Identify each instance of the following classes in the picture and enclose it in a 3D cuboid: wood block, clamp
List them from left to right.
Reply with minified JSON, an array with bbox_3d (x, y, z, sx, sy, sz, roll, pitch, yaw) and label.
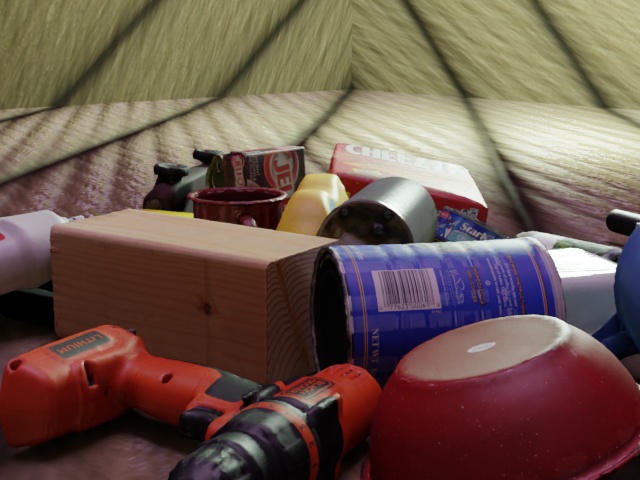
[{"bbox_3d":[-0.242,0.036,0.899,0.172,0.039,0.120,20,25,35],"label":"clamp"},{"bbox_3d":[-0.093,0.038,0.781,0.206,0.091,0.090,9,15,34],"label":"wood block"},{"bbox_3d":[0.409,0.002,1.095,0.164,0.036,0.210,0,14,-8],"label":"clamp"}]

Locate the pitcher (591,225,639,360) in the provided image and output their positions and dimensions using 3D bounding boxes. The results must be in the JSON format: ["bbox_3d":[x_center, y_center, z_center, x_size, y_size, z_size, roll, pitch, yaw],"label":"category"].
[{"bbox_3d":[0.242,0.065,0.613,0.145,0.149,0.242,17,17,4],"label":"pitcher"}]

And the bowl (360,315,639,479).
[{"bbox_3d":[0.091,0.081,0.557,0.162,0.055,0.162,-17,10,3],"label":"bowl"}]

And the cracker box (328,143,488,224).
[{"bbox_3d":[0.087,-0.046,1.153,0.164,0.072,0.213,12,15,0],"label":"cracker box"}]

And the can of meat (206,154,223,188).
[{"bbox_3d":[-0.070,-0.046,1.178,0.083,0.058,0.102,-3,54,-29],"label":"can of meat"}]

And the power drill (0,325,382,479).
[{"bbox_3d":[-0.079,0.099,0.578,0.188,0.057,0.184,9,11,26],"label":"power drill"}]

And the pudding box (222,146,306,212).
[{"bbox_3d":[-0.053,-0.037,1.084,0.039,0.113,0.089,6,13,40],"label":"pudding box"}]

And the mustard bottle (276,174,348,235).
[{"bbox_3d":[-0.007,0.001,0.944,0.058,0.096,0.191,2,12,5],"label":"mustard bottle"}]

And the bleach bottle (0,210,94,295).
[{"bbox_3d":[-0.293,0.022,0.813,0.250,0.068,0.103,-16,23,-25],"label":"bleach bottle"}]

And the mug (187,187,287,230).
[{"bbox_3d":[-0.074,-0.001,0.987,0.093,0.081,0.117,-3,12,-16],"label":"mug"}]

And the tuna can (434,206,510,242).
[{"bbox_3d":[0.146,0.003,1.002,0.086,0.034,0.086,29,-1,0],"label":"tuna can"}]

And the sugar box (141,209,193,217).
[{"bbox_3d":[-0.170,0.007,1.035,0.093,0.048,0.176,4,11,15],"label":"sugar box"}]

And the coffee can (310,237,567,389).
[{"bbox_3d":[0.072,0.052,0.688,0.140,0.103,0.103,-2,12,-13],"label":"coffee can"}]
